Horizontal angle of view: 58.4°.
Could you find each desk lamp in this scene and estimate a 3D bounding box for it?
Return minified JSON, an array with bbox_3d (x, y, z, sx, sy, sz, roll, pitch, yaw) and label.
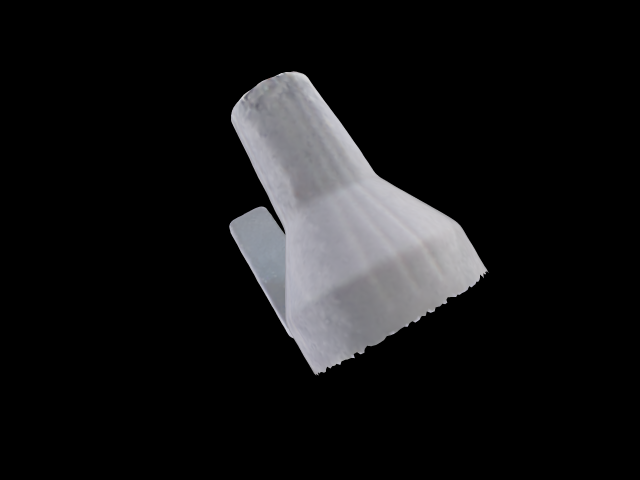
[{"bbox_3d":[0.004,0.001,0.400,0.118,0.213,0.203,-29,66,-14],"label":"desk lamp"}]
